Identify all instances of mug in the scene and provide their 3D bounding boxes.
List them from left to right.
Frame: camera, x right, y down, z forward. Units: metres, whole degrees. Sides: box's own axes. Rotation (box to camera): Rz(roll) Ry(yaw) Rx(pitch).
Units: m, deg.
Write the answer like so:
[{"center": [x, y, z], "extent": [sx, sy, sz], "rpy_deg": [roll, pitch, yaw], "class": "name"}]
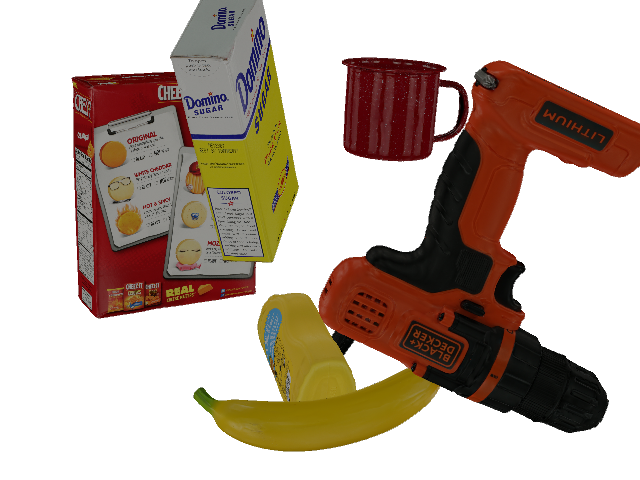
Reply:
[{"center": [0.075, -0.118, 0.960], "extent": [0.117, 0.081, 0.093], "rpy_deg": [2, 16, -6], "class": "mug"}]

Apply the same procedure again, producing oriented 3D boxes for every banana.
[{"center": [0.007, 0.125, 0.801], "extent": [0.197, 0.069, 0.037], "rpy_deg": [-3, -43, -12], "class": "banana"}]

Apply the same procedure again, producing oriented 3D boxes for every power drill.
[{"center": [0.115, 0.006, 0.613], "extent": [0.184, 0.188, 0.057], "rpy_deg": [25, 12, -8], "class": "power drill"}]

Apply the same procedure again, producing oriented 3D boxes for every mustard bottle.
[{"center": [-0.021, 0.105, 1.013], "extent": [0.058, 0.096, 0.192], "rpy_deg": [-6, 28, -15], "class": "mustard bottle"}]

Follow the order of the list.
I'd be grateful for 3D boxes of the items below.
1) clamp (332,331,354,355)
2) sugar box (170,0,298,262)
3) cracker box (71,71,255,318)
[{"center": [0.062, 0.089, 1.189], "extent": [0.120, 0.171, 0.039], "rpy_deg": [7, -43, 3], "class": "clamp"}, {"center": [-0.055, -0.079, 0.753], "extent": [0.048, 0.176, 0.093], "rpy_deg": [3, 43, 12], "class": "sugar box"}, {"center": [-0.143, -0.047, 0.993], "extent": [0.163, 0.214, 0.072], "rpy_deg": [-8, 20, -29], "class": "cracker box"}]
